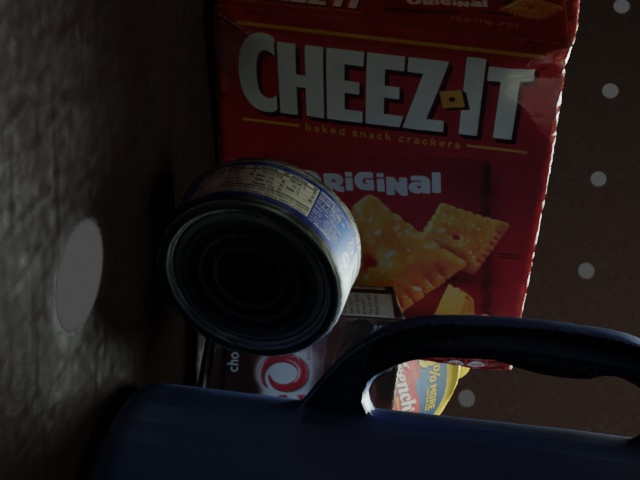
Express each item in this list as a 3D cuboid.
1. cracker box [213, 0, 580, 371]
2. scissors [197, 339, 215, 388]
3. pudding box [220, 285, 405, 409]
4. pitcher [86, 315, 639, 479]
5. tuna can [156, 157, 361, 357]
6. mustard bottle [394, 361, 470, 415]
[{"bbox_3d":[0.034,-0.033,0.553,0.072,0.164,0.214,-74,168,-47],"label":"cracker box"},{"bbox_3d":[-0.065,0.123,0.556,0.096,0.016,0.201,84,16,-68],"label":"scissors"},{"bbox_3d":[-0.008,0.077,0.558,0.039,0.090,0.113,-96,-170,-64],"label":"pudding box"},{"bbox_3d":[0.032,0.119,0.434,0.145,0.243,0.149,86,15,-51],"label":"pitcher"},{"bbox_3d":[-0.027,0.009,0.466,0.033,0.086,0.086,-65,162,-53],"label":"tuna can"},{"bbox_3d":[0.034,0.088,0.685,0.191,0.058,0.096,-13,103,-41],"label":"mustard bottle"}]
